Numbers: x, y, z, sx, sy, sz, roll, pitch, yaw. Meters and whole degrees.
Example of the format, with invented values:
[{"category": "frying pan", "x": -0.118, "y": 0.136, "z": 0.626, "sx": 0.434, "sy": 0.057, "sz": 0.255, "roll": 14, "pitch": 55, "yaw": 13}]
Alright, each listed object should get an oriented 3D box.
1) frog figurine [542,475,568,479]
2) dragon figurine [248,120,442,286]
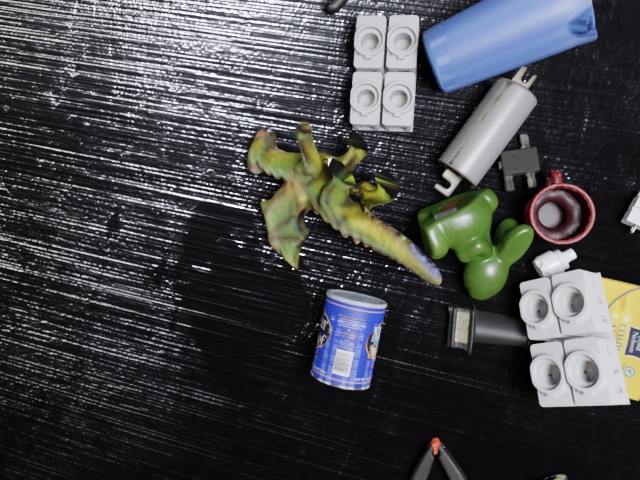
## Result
[{"category": "frog figurine", "x": 0.366, "y": 0.460, "z": 0.780, "sx": 0.138, "sy": 0.121, "sz": 0.161, "roll": -22, "pitch": 73, "yaw": -10}, {"category": "dragon figurine", "x": 0.003, "y": -0.044, "z": 0.866, "sx": 0.238, "sy": 0.123, "sz": 0.415, "roll": -45, "pitch": 70, "yaw": 38}]
